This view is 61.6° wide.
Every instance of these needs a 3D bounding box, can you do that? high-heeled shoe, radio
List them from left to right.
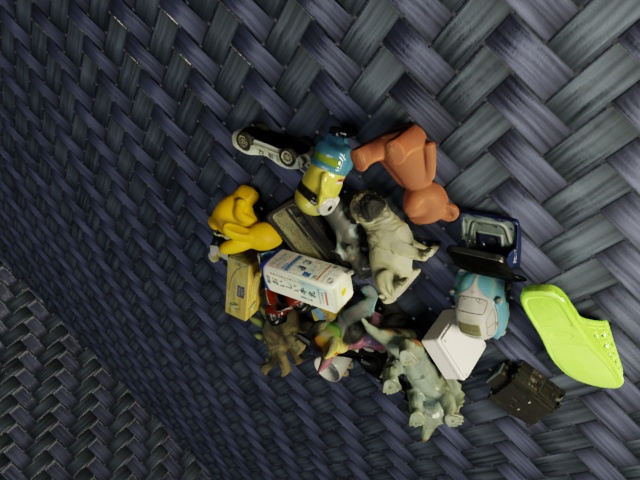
[{"bbox_3d":[-0.002,-0.004,1.210,0.229,0.073,0.131,50,142,-7],"label":"radio"},{"bbox_3d":[0.096,0.306,1.332,0.086,0.145,0.248,-13,112,48],"label":"high-heeled shoe"}]

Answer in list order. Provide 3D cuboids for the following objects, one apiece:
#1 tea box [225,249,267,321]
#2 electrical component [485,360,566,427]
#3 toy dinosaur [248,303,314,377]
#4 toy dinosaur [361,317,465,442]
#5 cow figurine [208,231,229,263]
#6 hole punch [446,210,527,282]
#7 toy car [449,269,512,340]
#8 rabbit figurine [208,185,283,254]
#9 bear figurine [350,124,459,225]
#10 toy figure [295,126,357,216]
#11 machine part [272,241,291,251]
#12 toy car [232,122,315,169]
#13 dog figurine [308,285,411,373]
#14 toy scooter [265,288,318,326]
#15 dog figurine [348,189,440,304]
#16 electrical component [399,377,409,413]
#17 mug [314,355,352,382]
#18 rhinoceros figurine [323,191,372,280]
[{"bbox_3d":[-0.185,0.106,1.362,0.068,0.098,0.169,19,123,21],"label":"tea box"},{"bbox_3d":[0.420,0.316,1.126,0.134,0.058,0.114,36,138,11],"label":"electrical component"},{"bbox_3d":[-0.099,0.223,1.469,0.199,0.105,0.471,39,130,14],"label":"toy dinosaur"},{"bbox_3d":[0.206,0.274,1.169,0.131,0.192,0.404,-24,109,14],"label":"toy dinosaur"},{"bbox_3d":[-0.223,0.039,1.451,0.167,0.068,0.098,29,132,18],"label":"cow figurine"},{"bbox_3d":[0.300,0.012,0.964,0.142,0.092,0.115,10,159,32],"label":"hole punch"},{"bbox_3d":[0.304,0.137,1.040,0.109,0.103,0.161,11,128,36],"label":"toy car"},{"bbox_3d":[-0.170,-0.034,1.264,0.173,0.162,0.121,34,130,23],"label":"rabbit figurine"},{"bbox_3d":[0.156,-0.099,0.952,0.120,0.132,0.195,0,117,47],"label":"bear figurine"},{"bbox_3d":[0.012,-0.132,1.042,0.089,0.082,0.180,30,109,39],"label":"toy figure"},{"bbox_3d":[-0.114,0.011,1.352,0.139,0.039,0.084,-10,111,47],"label":"machine part"},{"bbox_3d":[-0.095,-0.196,1.128,0.202,0.073,0.056,24,132,25],"label":"toy car"},{"bbox_3d":[0.083,0.223,1.217,0.192,0.219,0.108,37,143,12],"label":"dog figurine"},{"bbox_3d":[-0.081,0.126,1.319,0.184,0.075,0.135,-28,76,37],"label":"toy scooter"},{"bbox_3d":[0.115,0.012,1.068,0.191,0.121,0.172,38,97,14],"label":"dog figurine"},{"bbox_3d":[0.231,0.392,1.343,0.119,0.075,0.047,24,136,18],"label":"electrical component"},{"bbox_3d":[0.046,0.294,1.397,0.081,0.107,0.109,19,130,27],"label":"mug"},{"bbox_3d":[0.066,-0.011,1.117,0.073,0.112,0.190,-18,102,46],"label":"rhinoceros figurine"}]
